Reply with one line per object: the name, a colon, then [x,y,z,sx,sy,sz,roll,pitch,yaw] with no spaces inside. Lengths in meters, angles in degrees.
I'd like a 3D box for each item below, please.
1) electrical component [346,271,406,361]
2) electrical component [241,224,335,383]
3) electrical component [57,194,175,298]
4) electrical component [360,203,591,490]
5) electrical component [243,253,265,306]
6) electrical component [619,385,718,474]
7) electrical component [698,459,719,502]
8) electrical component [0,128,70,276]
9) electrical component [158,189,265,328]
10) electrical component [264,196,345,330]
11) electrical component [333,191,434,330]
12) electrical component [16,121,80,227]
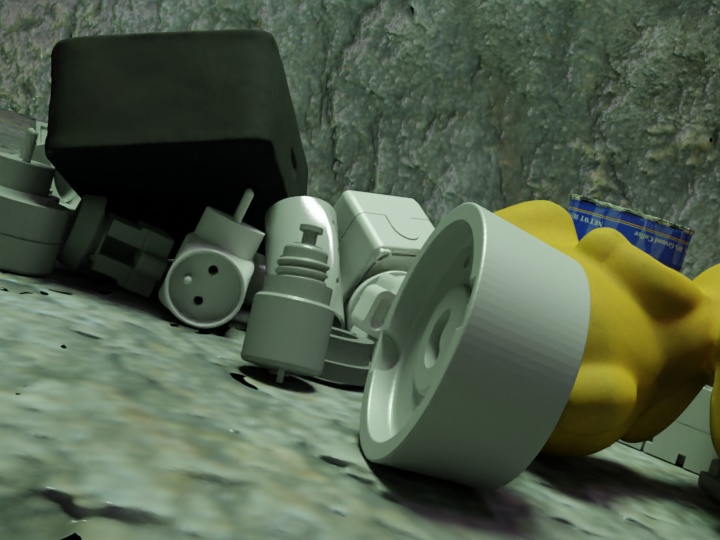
electrical component: [0.026,0.032,0.619,0.078,0.058,0.057,29,-1,-25]
electrical component: [-0.032,0.017,0.522,0.040,0.078,0.040,12,-9,2]
electrical component: [-0.145,-0.015,0.633,0.055,0.048,0.066,25,2,-19]
electrical component: [0.050,0.034,0.426,0.060,0.108,0.108,22,4,-12]
electrical component: [-0.074,0.004,0.707,0.046,0.040,0.040,23,4,-7]
electrical component: [0.185,0.081,0.643,0.089,0.055,0.050,20,6,33]
electrical component: [0.228,0.106,0.539,0.089,0.050,0.056,16,5,-13]
electrical component: [-0.203,-0.047,0.633,0.052,0.073,0.138,15,5,-24]
electrical component: [-0.080,-0.010,0.614,0.043,0.079,0.077,26,3,-9]
electrical component: [-0.032,0.011,0.631,0.043,0.077,0.079,-5,-35,0]
electrical component: [0.000,0.000,0.687,0.062,0.096,0.061,4,44,-40]
electrical component: [-0.203,-0.057,0.782,0.063,0.078,0.121,-5,-6,27]
